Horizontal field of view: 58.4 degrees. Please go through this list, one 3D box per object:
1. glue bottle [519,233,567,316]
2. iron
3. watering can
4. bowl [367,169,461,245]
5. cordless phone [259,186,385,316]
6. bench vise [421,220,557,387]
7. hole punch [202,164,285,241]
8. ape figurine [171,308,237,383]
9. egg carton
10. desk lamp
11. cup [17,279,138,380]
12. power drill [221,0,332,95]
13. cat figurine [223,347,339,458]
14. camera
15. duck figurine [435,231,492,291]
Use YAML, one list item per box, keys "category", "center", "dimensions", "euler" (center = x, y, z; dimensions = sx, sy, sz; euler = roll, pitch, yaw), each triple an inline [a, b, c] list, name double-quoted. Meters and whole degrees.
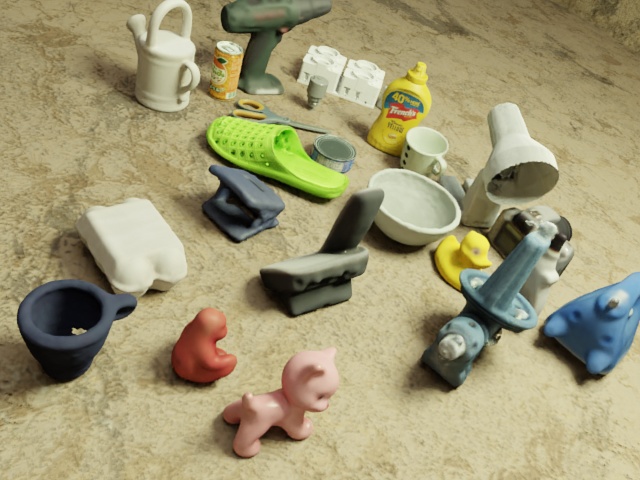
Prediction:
- category: "glue bottle"
  center: [0.319, 0.056, 0.857]
  dimensions: [0.037, 0.173, 0.078]
  euler: [-13, 50, -34]
- category: "iron"
  center: [0.465, 0.100, 0.896]
  dimensions: [0.259, 0.141, 0.118]
  euler: [-23, 56, -40]
- category: "watering can"
  center: [-0.283, -0.344, 1.035]
  dimensions: [0.173, 0.194, 0.101]
  euler: [22, 39, 2]
- category: "bowl"
  center: [0.149, -0.044, 0.975]
  dimensions: [0.167, 0.075, 0.167]
  euler: [12, 40, -10]
- category: "cordless phone"
  center: [0.007, 0.003, 0.772]
  dimensions: [0.148, 0.185, 0.094]
  euler: [-17, 52, -37]
- category: "bench vise"
  center: [0.236, 0.087, 0.749]
  dimensions: [0.121, 0.220, 0.208]
  euler: [27, 40, 7]
- category: "hole punch"
  center: [-0.114, -0.070, 0.877]
  dimensions: [0.108, 0.091, 0.101]
  euler: [40, 43, 22]
- category: "ape figurine"
  center: [-0.130, 0.115, 0.657]
  dimensions: [0.076, 0.092, 0.077]
  euler: [-4, 45, -27]
- category: "egg carton"
  center: [-0.244, 0.009, 0.747]
  dimensions: [0.107, 0.069, 0.150]
  euler: [-20, 54, -38]
- category: "desk lamp"
  center: [0.313, -0.122, 1.027]
  dimensions: [0.118, 0.213, 0.203]
  euler: [7, 41, -16]
- category: "cup"
  center: [-0.258, 0.101, 0.616]
  dimensions: [0.118, 0.095, 0.091]
  euler: [-14, 50, -35]
- category: "power drill"
  center: [-0.099, -0.409, 1.180]
  dimensions: [0.230, 0.208, 0.075]
  euler: [-9, 47, -31]
- category: "cat figurine"
  center: [-0.033, 0.165, 0.622]
  dimensions: [0.128, 0.118, 0.067]
  euler: [-10, 48, -32]
- category: "camera"
  center: [0.400, -0.004, 1.019]
  dimensions: [0.137, 0.101, 0.143]
  euler: [-9, 48, -32]
- category: "duck figurine"
  center: [0.238, 0.023, 0.928]
  dimensions: [0.078, 0.086, 0.104]
  euler: [-6, 46, -29]
